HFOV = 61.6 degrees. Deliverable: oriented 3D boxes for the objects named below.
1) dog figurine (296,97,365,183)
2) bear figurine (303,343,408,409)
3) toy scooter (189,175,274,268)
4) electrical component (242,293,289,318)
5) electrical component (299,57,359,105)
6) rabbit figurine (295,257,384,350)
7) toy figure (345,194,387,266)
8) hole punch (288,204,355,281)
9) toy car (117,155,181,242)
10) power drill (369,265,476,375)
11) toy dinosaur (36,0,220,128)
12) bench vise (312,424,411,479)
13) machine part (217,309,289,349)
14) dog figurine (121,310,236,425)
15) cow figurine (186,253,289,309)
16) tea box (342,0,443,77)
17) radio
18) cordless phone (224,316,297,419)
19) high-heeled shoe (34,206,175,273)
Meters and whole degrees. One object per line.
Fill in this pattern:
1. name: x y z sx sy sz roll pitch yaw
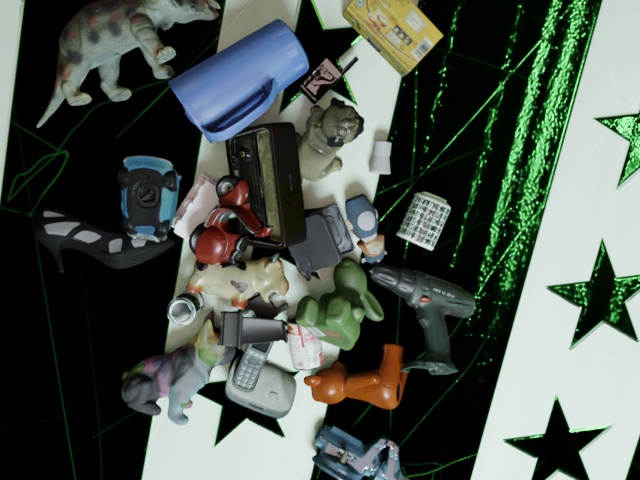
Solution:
1. dog figurine: 0.002 -0.171 0.990 0.121 0.191 0.172 19 99 -7
2. bear figurine: 0.075 0.287 1.124 0.196 0.132 0.120 2 139 24
3. toy scooter: -0.158 -0.017 0.988 0.135 0.075 0.183 34 109 16
4. electrical component: -0.117 0.143 1.119 0.094 0.021 0.063 -28 101 1
5. electrical component: 0.016 -0.316 1.025 0.047 0.075 0.119 43 98 -10
6. rabbit figurine: 0.058 0.120 1.072 0.159 0.121 0.170 40 55 -29
7. toy figure: 0.095 -0.014 1.090 0.064 0.058 0.154 -17 102 17
8. hole punch: -0.002 -0.003 1.078 0.116 0.092 0.142 -17 102 34
9. toy car: -0.317 -0.082 1.026 0.109 0.103 0.161 4 102 2
10. power drill: 0.203 0.162 1.084 0.232 0.086 0.207 11 59 -15
11. toy dinosaur: -0.381 -0.365 0.975 0.405 0.131 0.192 -21 88 4
12. bench vise: 0.066 0.513 1.134 0.224 0.129 0.240 29 79 0
13. machine part: -0.130 0.177 1.065 0.139 0.039 0.084 6 70 -11
14. dog figurine: -0.280 0.241 1.085 0.191 0.108 0.219 22 93 -4
15. cow figurine: -0.155 0.070 1.072 0.195 0.085 0.127 17 90 1
16. tea box: 0.136 -0.407 1.021 0.169 0.068 0.098 44 93 -8
17. radio: -0.103 -0.102 1.022 0.131 0.073 0.229 2 102 39
18. cordless phone: -0.103 0.260 1.112 0.146 0.089 0.184 24 91 -7
19. high-heeled shoe: -0.425 -0.019 1.063 0.249 0.086 0.145 -12 70 -19
